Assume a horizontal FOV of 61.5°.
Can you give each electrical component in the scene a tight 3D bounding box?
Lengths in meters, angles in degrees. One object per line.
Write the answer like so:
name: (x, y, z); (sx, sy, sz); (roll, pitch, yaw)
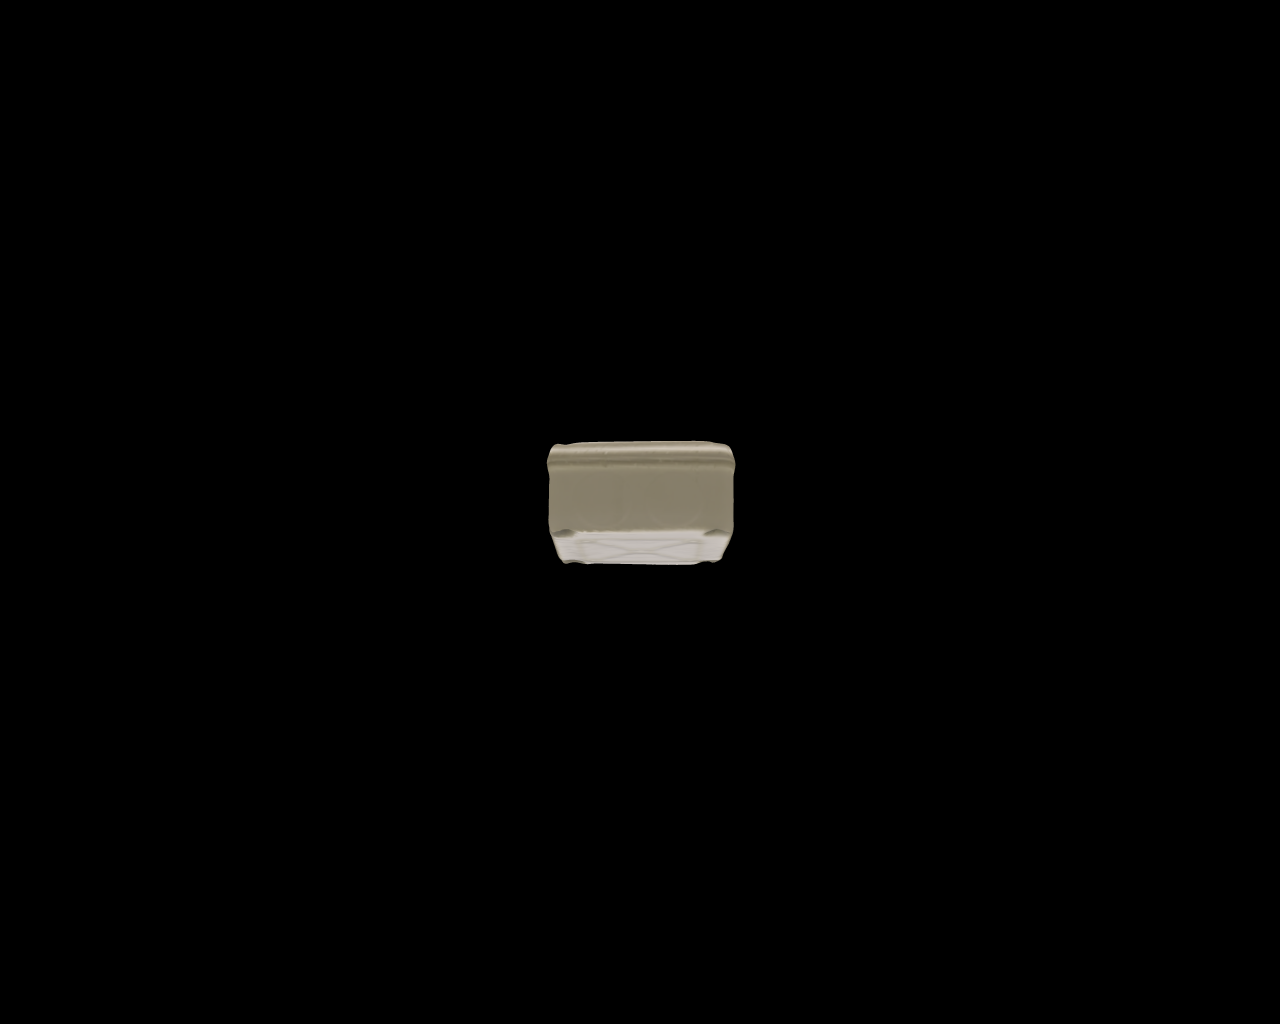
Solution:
electrical component: (0.001, -0.003, 0.650); (0.109, 0.056, 0.108); (0, -13, 0)
